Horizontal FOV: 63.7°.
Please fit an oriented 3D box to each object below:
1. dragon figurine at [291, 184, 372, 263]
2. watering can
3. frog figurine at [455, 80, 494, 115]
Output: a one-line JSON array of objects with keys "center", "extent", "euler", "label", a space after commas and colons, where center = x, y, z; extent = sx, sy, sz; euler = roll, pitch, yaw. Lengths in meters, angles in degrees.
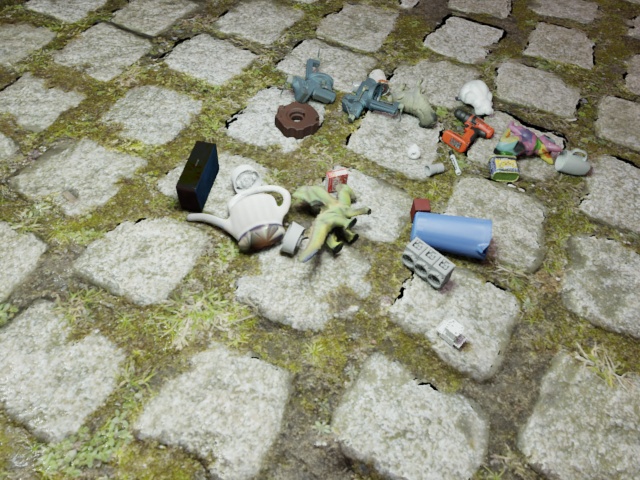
[{"center": [0.005, -0.083, 1.655], "extent": [0.245, 0.119, 0.415], "euler": [40, 43, 23], "label": "dragon figurine"}, {"center": [-0.250, -0.060, 1.660], "extent": [0.348, 0.102, 0.229], "euler": [-20, 55, -3], "label": "watering can"}, {"center": [0.651, -0.583, 2.117], "extent": [0.137, 0.120, 0.163], "euler": [3, 37, -26], "label": "frog figurine"}]
